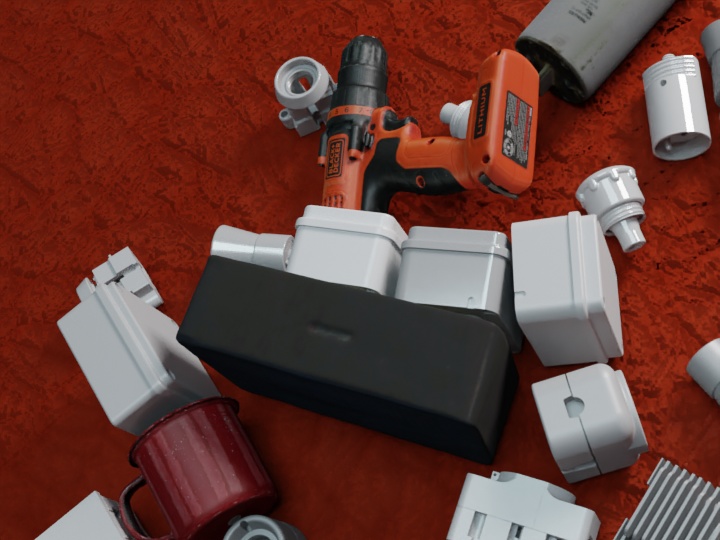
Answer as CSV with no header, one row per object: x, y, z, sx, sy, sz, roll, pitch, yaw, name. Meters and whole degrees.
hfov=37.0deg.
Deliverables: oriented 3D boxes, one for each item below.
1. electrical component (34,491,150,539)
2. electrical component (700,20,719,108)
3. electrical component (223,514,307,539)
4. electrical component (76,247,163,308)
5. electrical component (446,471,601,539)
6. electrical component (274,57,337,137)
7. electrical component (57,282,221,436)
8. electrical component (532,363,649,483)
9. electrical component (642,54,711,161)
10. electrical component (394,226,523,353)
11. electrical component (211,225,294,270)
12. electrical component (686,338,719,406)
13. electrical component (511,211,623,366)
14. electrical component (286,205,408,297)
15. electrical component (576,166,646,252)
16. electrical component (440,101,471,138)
-0.222,0.252,0.804,0.150,0.061,0.089,-39,61,-1,electrical component
0.288,-0.162,0.831,0.044,0.044,0.065,-15,59,12,electrical component
-0.070,0.207,0.782,0.055,0.047,0.055,-7,65,16,electrical component
-0.206,0.018,0.913,0.055,0.048,0.066,-32,61,-6,electrical component
0.113,0.173,0.734,0.089,0.050,0.055,13,72,23,electrical component
-0.045,-0.151,0.928,0.066,0.055,0.048,-22,62,8,electrical component
-0.167,0.078,0.838,0.056,0.108,0.108,-39,61,2,electrical component
0.157,0.103,0.725,0.059,0.095,0.053,-19,62,10,electrical component
0.243,-0.130,0.829,0.043,0.043,0.081,-8,65,15,electrical component
0.077,0.015,0.781,0.078,0.113,0.057,5,72,20,electrical component
-0.085,-0.013,0.890,0.065,0.044,0.044,4,68,15,electrical component
0.256,0.079,0.735,0.044,0.044,0.065,-38,56,0,electrical component
0.148,0.016,0.757,0.057,0.113,0.078,-8,65,18,electrical component
0.000,0.000,0.813,0.078,0.113,0.057,8,73,21,electrical component
0.194,-0.044,0.808,0.048,0.048,0.062,-23,69,8,electrical component
0.094,-0.118,0.875,0.062,0.048,0.048,29,78,36,electrical component
